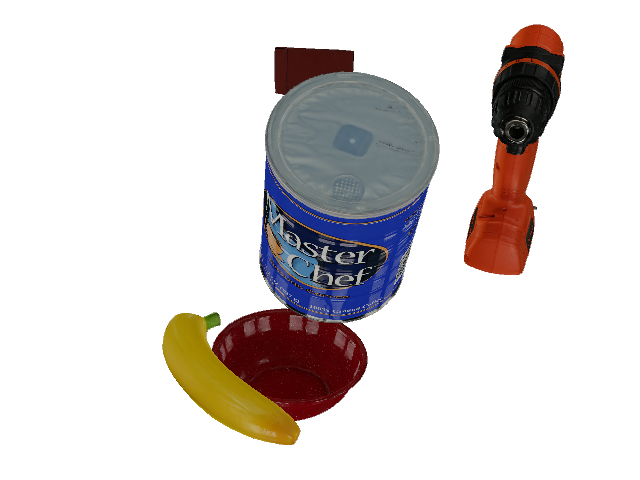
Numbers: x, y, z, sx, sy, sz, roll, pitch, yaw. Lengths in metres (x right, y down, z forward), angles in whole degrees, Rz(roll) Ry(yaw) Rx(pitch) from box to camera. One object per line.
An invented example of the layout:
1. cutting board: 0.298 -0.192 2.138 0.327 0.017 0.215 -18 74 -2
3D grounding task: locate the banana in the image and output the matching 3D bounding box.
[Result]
1. banana: -0.083 0.102 0.848 0.069 0.037 0.198 -9 29 -22

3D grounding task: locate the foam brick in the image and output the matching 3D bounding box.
1. foam brick: -0.007 -0.184 1.167 0.078 0.051 0.053 0 11 -16

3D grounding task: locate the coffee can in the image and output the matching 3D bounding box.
1. coffee can: 0.014 -0.024 0.681 0.102 0.103 0.140 0 -31 -5

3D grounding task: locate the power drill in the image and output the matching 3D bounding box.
1. power drill: 0.161 -0.067 0.886 0.057 0.188 0.184 13 33 11

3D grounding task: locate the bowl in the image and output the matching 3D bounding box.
1. bowl: -0.033 0.138 1.115 0.162 0.055 0.162 2 31 -2
